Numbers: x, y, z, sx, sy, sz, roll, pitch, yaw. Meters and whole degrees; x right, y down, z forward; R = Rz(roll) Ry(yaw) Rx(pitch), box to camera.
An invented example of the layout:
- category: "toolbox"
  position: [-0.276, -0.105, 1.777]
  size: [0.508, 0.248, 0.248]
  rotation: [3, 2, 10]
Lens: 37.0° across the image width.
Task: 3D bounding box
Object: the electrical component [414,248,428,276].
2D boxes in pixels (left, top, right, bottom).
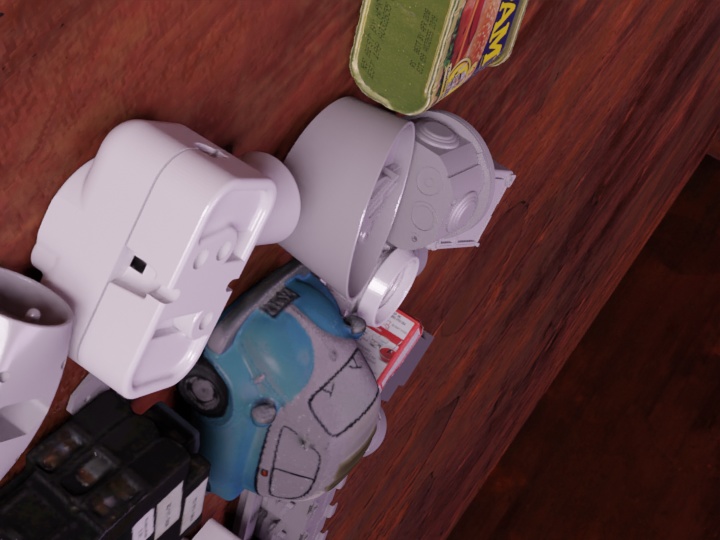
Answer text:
- category: "electrical component"
  position: [0.028, -0.013, 0.765]
  size: [0.062, 0.043, 0.043]
  rotation: [-27, 146, -63]

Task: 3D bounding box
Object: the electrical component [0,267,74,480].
- category: "electrical component"
  position: [-0.143, 0.042, 0.360]
  size: [0.077, 0.043, 0.079]
  rotation: [-62, 164, 12]

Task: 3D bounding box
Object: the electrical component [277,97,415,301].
- category: "electrical component"
  position: [-0.004, -0.041, 0.579]
  size: [0.099, 0.064, 0.099]
  rotation: [-51, 162, -23]

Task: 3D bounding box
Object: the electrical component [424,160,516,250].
- category: "electrical component"
  position: [0.052, -0.055, 0.738]
  size: [0.096, 0.061, 0.061]
  rotation: [-6, 126, -60]

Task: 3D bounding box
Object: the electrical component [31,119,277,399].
- category: "electrical component"
  position: [-0.083, -0.007, 0.416]
  size: [0.095, 0.059, 0.054]
  rotation: [-62, 163, 14]

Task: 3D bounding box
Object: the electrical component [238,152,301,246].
- category: "electrical component"
  position: [-0.063, -0.025, 0.479]
  size: [0.065, 0.044, 0.044]
  rotation: [-27, 146, -52]

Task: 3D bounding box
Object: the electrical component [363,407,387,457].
- category: "electrical component"
  position: [-0.011, 0.128, 0.892]
  size: [0.055, 0.055, 0.047]
  rotation: [-58, 160, 0]

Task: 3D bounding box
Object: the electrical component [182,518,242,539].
- category: "electrical component"
  position: [-0.119, 0.256, 0.792]
  size: [0.089, 0.062, 0.150]
  rotation: [-48, 161, -31]

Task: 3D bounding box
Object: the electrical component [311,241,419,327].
- category: "electrical component"
  position: [0.000, 0.000, 0.680]
  size: [0.078, 0.057, 0.058]
  rotation: [-30, 148, -59]

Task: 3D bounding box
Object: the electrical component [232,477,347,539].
- category: "electrical component"
  position: [-0.056, 0.182, 0.838]
  size: [0.079, 0.063, 0.121]
  rotation: [-43, 158, -43]

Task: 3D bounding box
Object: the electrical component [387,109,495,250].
- category: "electrical component"
  position: [0.037, -0.054, 0.651]
  size: [0.051, 0.080, 0.080]
  rotation: [-28, 146, -50]
